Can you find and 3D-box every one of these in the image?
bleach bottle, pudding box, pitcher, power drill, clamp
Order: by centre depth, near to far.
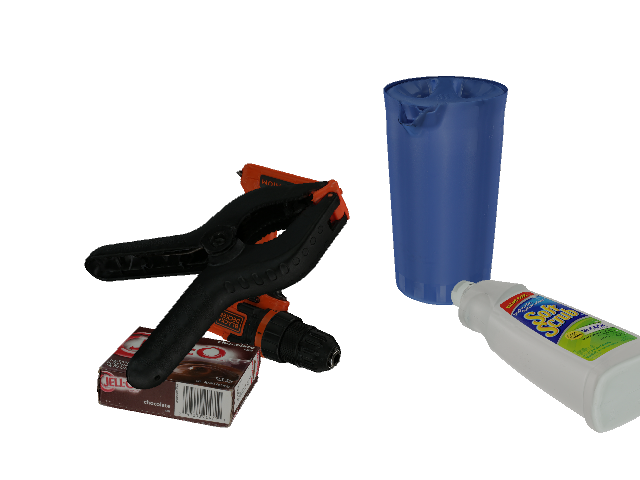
[{"bbox_3d":[-0.059,0.020,0.649,0.171,0.120,0.039,-24,-40,3],"label":"clamp"},{"bbox_3d":[-0.114,0.110,0.876,0.113,0.039,0.090,10,20,8],"label":"pudding box"},{"bbox_3d":[0.212,0.095,1.043,0.102,0.068,0.251,-18,26,-28],"label":"bleach bottle"},{"bbox_3d":[-0.041,0.026,1.081,0.185,0.188,0.057,18,2,28],"label":"power drill"},{"bbox_3d":[0.144,-0.060,1.195,0.149,0.243,0.145,-6,21,-10],"label":"pitcher"}]
